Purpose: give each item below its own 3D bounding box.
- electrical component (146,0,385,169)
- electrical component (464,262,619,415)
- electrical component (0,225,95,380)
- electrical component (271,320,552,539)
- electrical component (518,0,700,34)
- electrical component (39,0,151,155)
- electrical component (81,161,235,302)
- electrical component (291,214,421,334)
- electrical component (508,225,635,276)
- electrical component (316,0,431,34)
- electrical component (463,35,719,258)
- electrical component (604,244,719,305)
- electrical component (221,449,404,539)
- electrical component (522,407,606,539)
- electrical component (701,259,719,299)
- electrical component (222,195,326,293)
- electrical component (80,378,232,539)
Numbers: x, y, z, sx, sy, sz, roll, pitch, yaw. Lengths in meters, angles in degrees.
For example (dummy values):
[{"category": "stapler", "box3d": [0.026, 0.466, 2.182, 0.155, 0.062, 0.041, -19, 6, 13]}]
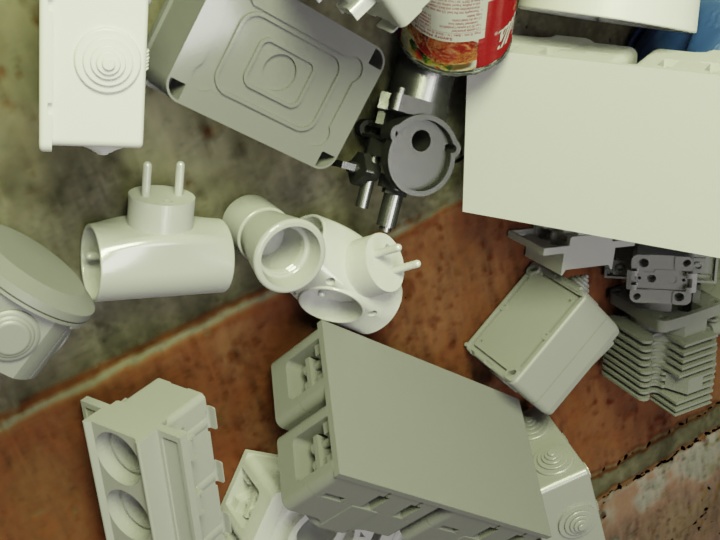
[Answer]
[{"category": "electrical component", "box3d": [-0.055, -0.113, 0.585, 0.113, 0.057, 0.078, 23, 99, -35]}, {"category": "electrical component", "box3d": [0.136, 0.045, 0.765, 0.096, 0.062, 0.061, -50, 126, -1]}, {"category": "electrical component", "box3d": [-0.183, 0.014, 0.557, 0.080, 0.080, 0.051, 34, 98, -36]}, {"category": "electrical component", "box3d": [0.032, 0.118, 0.702, 0.186, 0.105, 0.060, 24, 132, -35]}, {"category": "electrical component", "box3d": [0.154, -0.180, 0.647, 0.108, 0.108, 0.060, 1, 105, -30]}, {"category": "electrical component", "box3d": [-0.130, -0.110, 0.519, 0.048, 0.099, 0.099, 0, 112, -17]}, {"category": "electrical component", "box3d": [-0.112, -0.023, 0.602, 0.077, 0.043, 0.079, -4, 114, -29]}, {"category": "electrical component", "box3d": [0.000, 0.000, 0.660, 0.077, 0.079, 0.044, 38, 50, -37]}, {"category": "electrical component", "box3d": [0.150, -0.034, 0.749, 0.081, 0.042, 0.063, -6, 113, -29]}, {"category": "electrical component", "box3d": [-0.008, -0.169, 0.547, 0.078, 0.121, 0.063, -45, 129, -4]}, {"category": "electrical component", "box3d": [0.161, -0.079, 0.650, 0.060, 0.186, 0.105, -38, 134, -53]}, {"category": "electrical component", "box3d": [0.219, -0.005, 0.780, 0.081, 0.063, 0.042, 2, 118, 14]}, {"category": "electrical component", "box3d": [-0.010, 0.199, 0.753, 0.186, 0.060, 0.105, 17, 103, -34]}, {"category": "electrical component", "box3d": [0.138, 0.160, 0.798, 0.048, 0.099, 0.099, -23, 122, -5]}, {"category": "electrical component", "box3d": [0.316, 0.024, 0.850, 0.066, 0.077, 0.047, 26, 98, -36]}, {"category": "electrical component", "box3d": [-0.054, -0.019, 0.624, 0.044, 0.065, 0.044, -12, 117, -26]}, {"category": "electrical component", "box3d": [-0.120, 0.133, 0.652, 0.063, 0.079, 0.121, -36, 131, -47]}]
